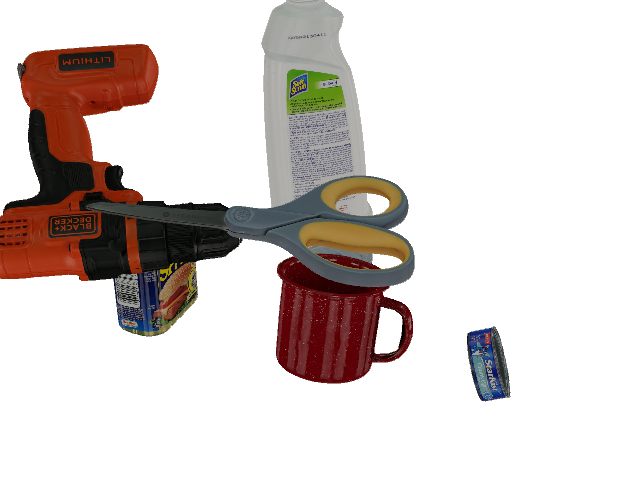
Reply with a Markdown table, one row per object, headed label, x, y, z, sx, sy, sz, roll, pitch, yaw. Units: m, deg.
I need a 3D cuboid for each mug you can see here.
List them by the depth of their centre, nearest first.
| label | x | y | z | sx | sy | sz | roll | pitch | yaw |
| --- | --- | --- | --- | --- | --- | --- | --- | --- | --- |
| mug | 0.018 | 0.067 | 0.874 | 0.117 | 0.081 | 0.093 | 11 | 20 | 12 |

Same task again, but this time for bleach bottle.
| label | x | y | z | sx | sy | sz | roll | pitch | yaw |
| --- | --- | --- | --- | --- | --- | --- | --- | --- | --- |
| bleach bottle | -0.003 | -0.127 | 1.013 | 0.102 | 0.251 | 0.068 | -11 | 30 | -16 |

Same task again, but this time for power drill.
| label | x | y | z | sx | sy | sz | roll | pitch | yaw |
| --- | --- | --- | --- | --- | --- | --- | --- | --- | --- |
| power drill | -0.155 | -0.059 | 0.795 | 0.184 | 0.187 | 0.057 | -4 | -32 | -6 |

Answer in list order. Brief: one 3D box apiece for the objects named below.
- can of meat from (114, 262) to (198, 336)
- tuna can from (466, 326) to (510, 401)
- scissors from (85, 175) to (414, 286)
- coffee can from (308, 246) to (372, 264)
| label | x | y | z | sx | sy | sz | roll | pitch | yaw |
| --- | --- | --- | --- | --- | --- | --- | --- | --- | --- |
| can of meat | -0.161 | 0.034 | 1.043 | 0.057 | 0.084 | 0.102 | 9 | 27 | 19 |
| tuna can | 0.200 | 0.147 | 1.270 | 0.034 | 0.086 | 0.086 | -13 | -3 | 14 |
| scissors | -0.033 | -0.021 | 0.657 | 0.202 | 0.016 | 0.096 | 17 | 45 | 15 |
| coffee can | 0.023 | 0.085 | 1.525 | 0.103 | 0.140 | 0.103 | -1 | 21 | 0 |
